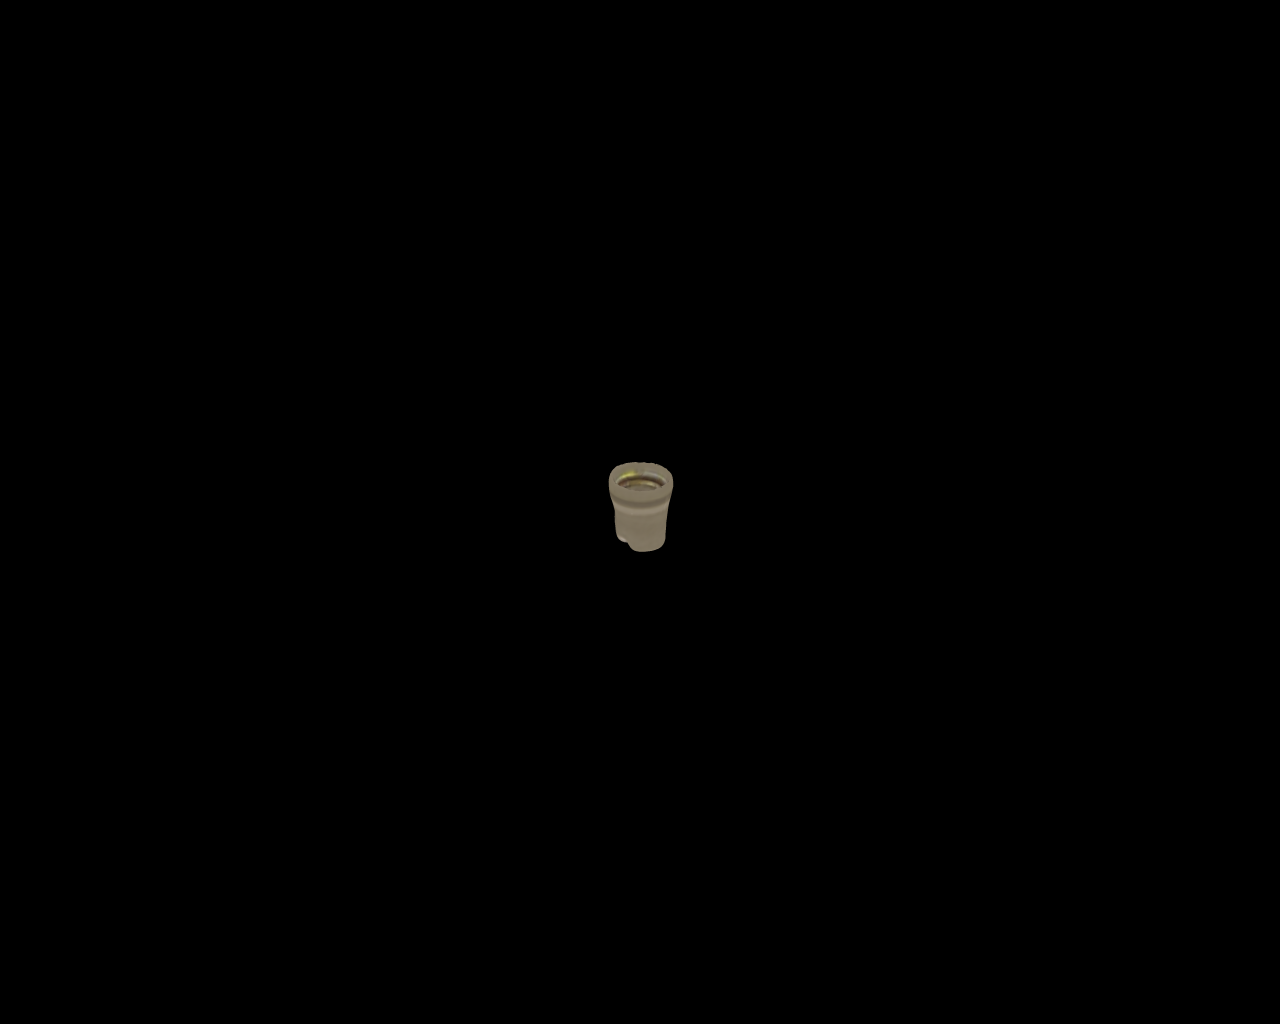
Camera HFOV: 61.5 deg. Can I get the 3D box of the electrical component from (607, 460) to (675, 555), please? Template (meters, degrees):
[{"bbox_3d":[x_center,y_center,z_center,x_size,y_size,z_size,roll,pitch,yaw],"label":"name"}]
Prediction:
[{"bbox_3d":[0.001,-0.003,0.650,0.040,0.046,0.040,0,29,0],"label":"electrical component"}]
